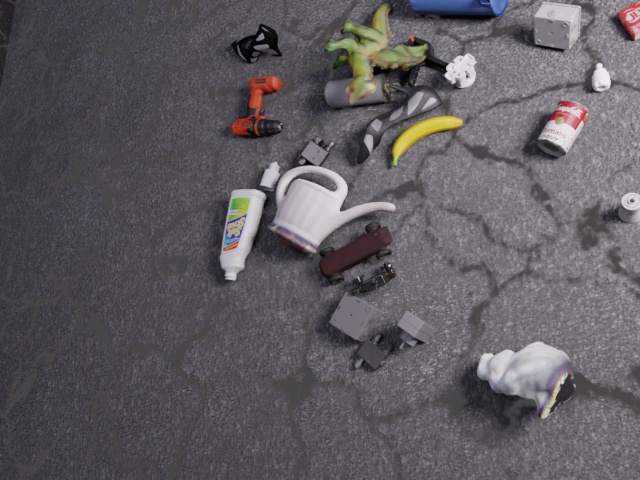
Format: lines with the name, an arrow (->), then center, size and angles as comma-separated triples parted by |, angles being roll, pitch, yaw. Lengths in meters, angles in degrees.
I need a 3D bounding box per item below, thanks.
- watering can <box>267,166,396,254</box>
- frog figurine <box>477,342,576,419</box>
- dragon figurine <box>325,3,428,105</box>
watering can -> 0.004, -0.065, 1.294 | 0.351, 0.103, 0.225 | 26, 86, 35
frog figurine -> 0.379, 0.239, 0.962 | 0.139, 0.120, 0.161 | -35, 41, -26
dragon figurine -> 0.169, -0.503, 1.359 | 0.245, 0.119, 0.417 | 27, 63, 24
